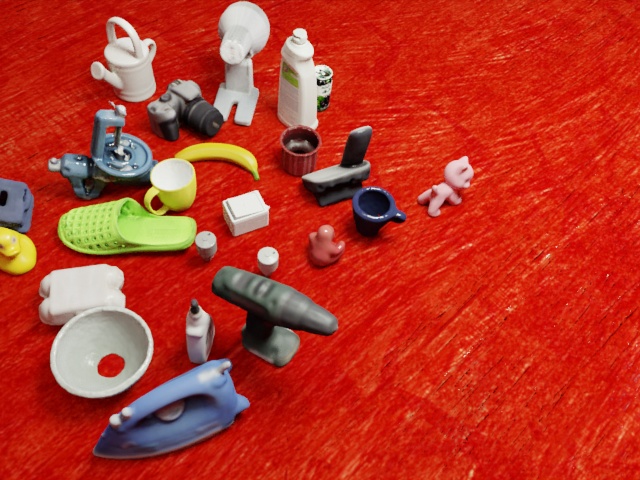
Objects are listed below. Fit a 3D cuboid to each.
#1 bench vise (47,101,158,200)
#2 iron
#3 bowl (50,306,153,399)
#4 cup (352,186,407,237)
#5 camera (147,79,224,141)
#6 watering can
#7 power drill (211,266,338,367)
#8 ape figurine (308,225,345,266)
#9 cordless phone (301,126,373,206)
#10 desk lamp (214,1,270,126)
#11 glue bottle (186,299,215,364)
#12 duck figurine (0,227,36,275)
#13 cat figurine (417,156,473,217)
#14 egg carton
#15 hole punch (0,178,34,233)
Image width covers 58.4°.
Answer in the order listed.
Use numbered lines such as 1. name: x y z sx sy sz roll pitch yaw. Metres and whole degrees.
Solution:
1. bench vise: -0.435 -0.170 1.147 0.208 0.220 0.121 -26 62 -21
2. iron: -0.249 0.270 0.921 0.259 0.141 0.118 -22 61 -19
3. bowl: -0.370 0.203 0.992 0.167 0.075 0.167 3 56 -4
4. cup: 0.120 -0.047 1.203 0.117 0.095 0.092 21 57 8
5. camera: -0.302 -0.295 1.317 0.136 0.101 0.143 34 59 16
6. watering can: -0.449 -0.420 1.328 0.101 0.194 0.173 13 56 3
7. power drill: -0.079 0.137 0.989 0.229 0.208 0.076 26 58 11
8. ape figurine: 0.011 0.004 1.158 0.077 0.092 0.076 34 59 16
9. cordless phone: 0.040 -0.169 1.221 0.148 0.185 0.094 -22 61 -19
10. desk lamp: -0.189 -0.417 1.344 0.118 0.213 0.203 8 56 -1
11. glue bottle: -0.210 0.148 0.988 0.037 0.173 0.078 7 56 -1
12. duck figurine: -0.595 0.007 1.091 0.078 0.086 0.104 -33 65 -24
13. cat figurine: 0.286 -0.127 1.261 0.128 0.118 0.067 -30 64 -23
14. egg carton: -0.437 0.103 1.055 0.150 0.069 0.107 -9 58 -12
15. hole punch: -0.632 -0.074 1.139 0.101 0.091 0.108 -6 57 -10
